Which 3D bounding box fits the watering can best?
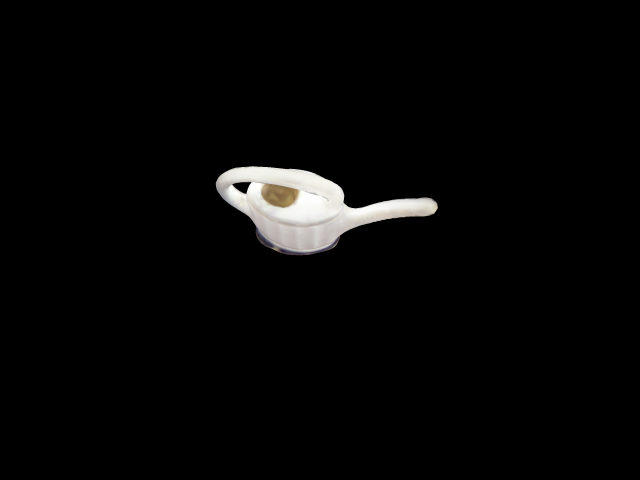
[{"bbox_3d":[0.003,-0.043,0.850,0.348,0.106,0.220,11,-22,5],"label":"watering can"}]
